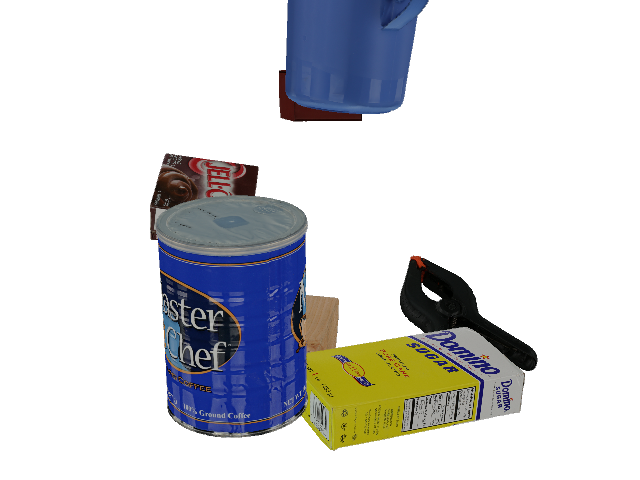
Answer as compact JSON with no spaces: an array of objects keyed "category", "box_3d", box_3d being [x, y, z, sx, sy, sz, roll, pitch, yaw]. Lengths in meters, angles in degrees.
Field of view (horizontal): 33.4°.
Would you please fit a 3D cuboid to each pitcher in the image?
[{"category":"pitcher","box_3d":[0.038,-0.235,0.924,0.145,0.243,0.149,7,15,7]}]

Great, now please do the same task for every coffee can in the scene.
[{"category":"coffee can","box_3d":[-0.060,0.051,0.745,0.103,0.140,0.103,0,21,0]}]

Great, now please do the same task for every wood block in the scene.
[{"category":"wood block","box_3d":[-0.034,0.150,1.461,0.091,0.090,0.206,6,18,7]}]

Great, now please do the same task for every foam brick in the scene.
[{"category":"foam brick","box_3d":[0.000,-0.153,1.125,0.078,0.051,0.053,-3,12,-19]}]

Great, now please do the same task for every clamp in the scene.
[{"category":"clamp","box_3d":[0.141,0.081,1.080,0.120,0.039,0.171,0,45,-19]}]

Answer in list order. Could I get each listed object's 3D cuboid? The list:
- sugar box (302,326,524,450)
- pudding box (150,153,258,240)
[{"category":"sugar box","box_3d":[0.069,0.118,0.882,0.176,0.048,0.093,-10,26,-22]},{"category":"pudding box","box_3d":[-0.105,-0.036,0.976,0.090,0.039,0.113,7,31,-4]}]
